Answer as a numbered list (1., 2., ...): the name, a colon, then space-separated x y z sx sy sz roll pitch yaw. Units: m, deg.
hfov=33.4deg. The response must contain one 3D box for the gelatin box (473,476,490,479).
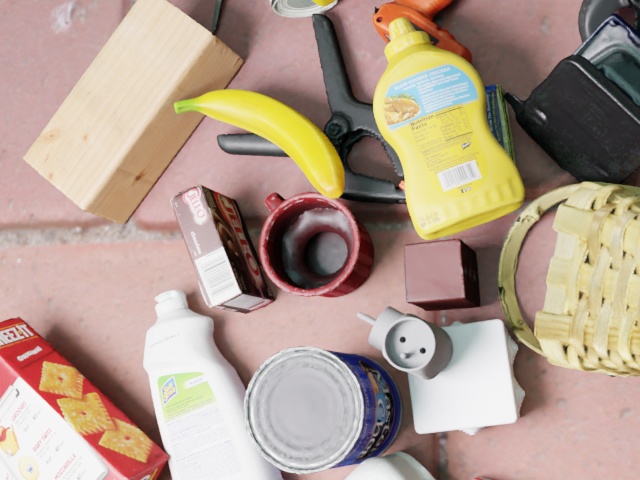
1. gelatin box: 0.159 0.256 0.914 0.073 0.030 0.089 12 86 18

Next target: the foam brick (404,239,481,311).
1. foam brick: 0.108 0.032 0.938 0.051 0.078 0.053 -6 80 18

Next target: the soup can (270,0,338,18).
1. soup can: -0.022 -0.275 1.031 0.068 0.068 0.102 -12 79 15

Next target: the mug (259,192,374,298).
1. mug: -0.006 0.001 0.976 0.117 0.081 0.093 44 96 18

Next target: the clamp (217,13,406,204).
1. clamp: 0.020 -0.110 1.009 0.210 0.036 0.164 33 93 23

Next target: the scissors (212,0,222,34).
1. scissors: -0.079 -0.313 1.061 0.096 0.016 0.202 -11 75 53

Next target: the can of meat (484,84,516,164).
1. can of meat: 0.130 -0.085 0.961 0.084 0.057 0.102 -9 79 14

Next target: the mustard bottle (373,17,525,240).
1. mustard bottle: 0.098 -0.103 0.910 0.096 0.058 0.191 -20 77 5

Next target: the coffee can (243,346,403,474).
1. coffee can: 0.006 0.146 0.920 0.103 0.140 0.103 -3 81 17

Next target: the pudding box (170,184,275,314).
1. pudding box: -0.090 0.010 0.998 0.039 0.090 0.113 -23 76 14

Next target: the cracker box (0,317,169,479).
1. cracker box: -0.265 0.203 1.012 0.214 0.072 0.164 39 115 19

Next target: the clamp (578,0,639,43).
1. clamp: 0.265 -0.223 0.921 0.120 0.039 0.171 26 104 -3

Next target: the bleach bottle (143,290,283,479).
1. bleach bottle: -0.100 0.164 0.993 0.103 0.068 0.251 -22 73 14

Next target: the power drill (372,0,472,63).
1. power drill: 0.152 -0.236 0.977 0.185 0.057 0.187 36 90 23

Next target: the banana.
1. banana: -0.041 -0.096 0.979 0.198 0.037 0.069 29 60 29

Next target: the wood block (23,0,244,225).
1. wood block: -0.180 -0.128 1.047 0.090 0.090 0.206 38 94 19
